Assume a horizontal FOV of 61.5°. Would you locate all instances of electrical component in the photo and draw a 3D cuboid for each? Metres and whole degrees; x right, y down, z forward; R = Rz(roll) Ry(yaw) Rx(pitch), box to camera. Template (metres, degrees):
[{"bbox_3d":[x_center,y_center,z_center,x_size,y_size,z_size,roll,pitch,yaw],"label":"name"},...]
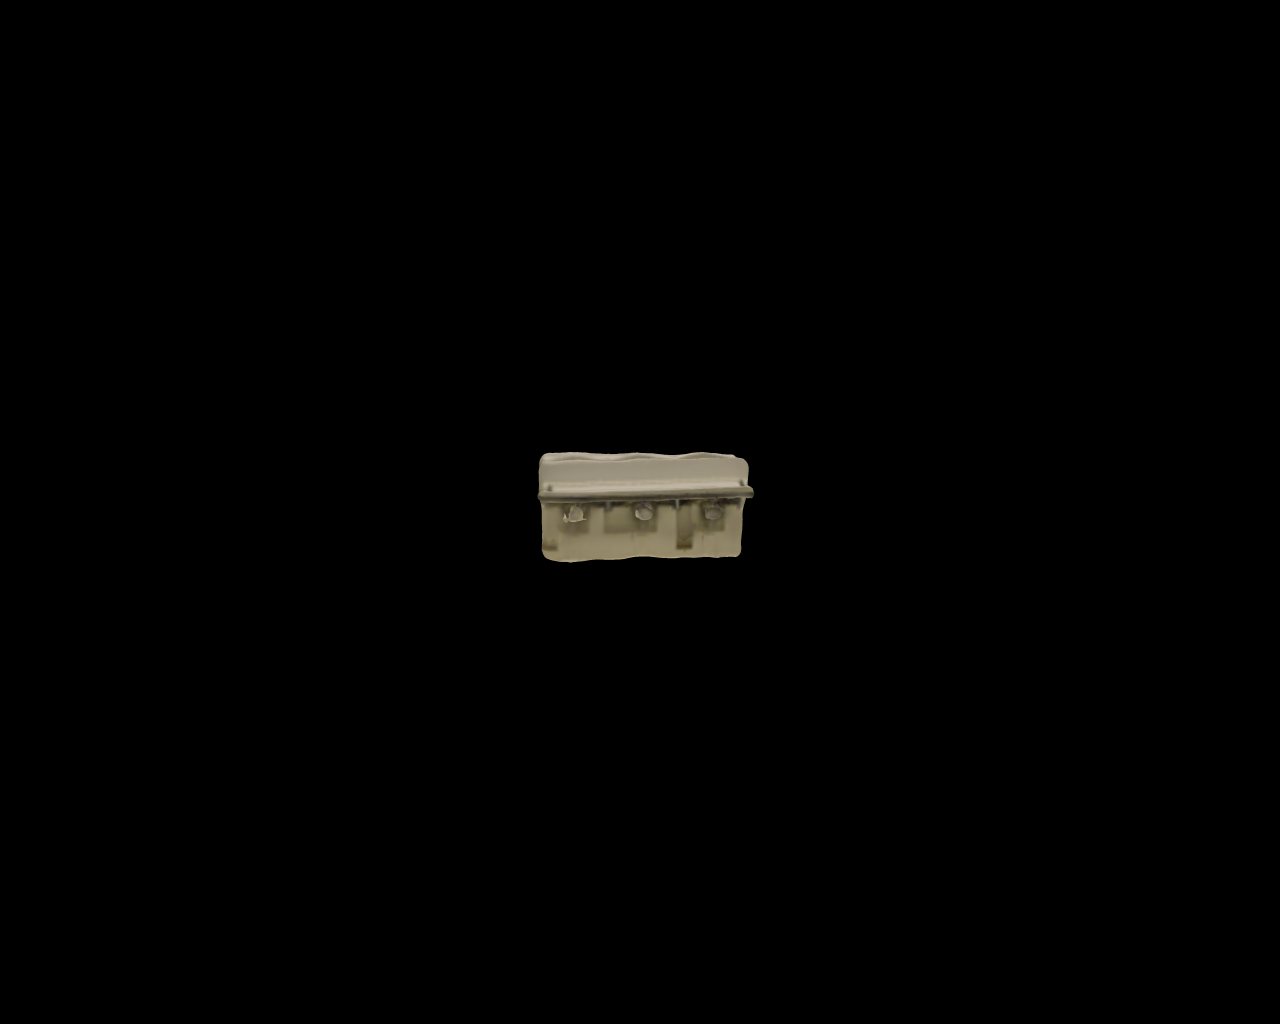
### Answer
[{"bbox_3d":[0.001,-0.003,0.650,0.121,0.063,0.079,-1,8,-5],"label":"electrical component"}]
